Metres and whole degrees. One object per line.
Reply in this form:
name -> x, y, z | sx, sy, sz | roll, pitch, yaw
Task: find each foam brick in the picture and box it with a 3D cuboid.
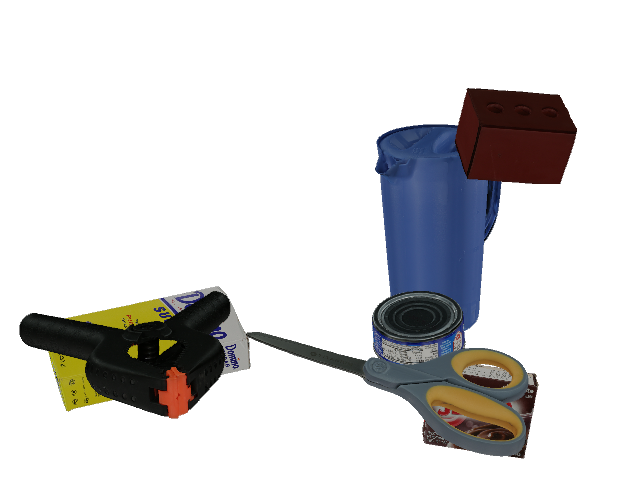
foam brick -> 0.149, -0.080, 0.821 | 0.078, 0.051, 0.053 | 3, 39, -9

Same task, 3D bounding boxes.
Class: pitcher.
pitcher -> 0.146, -0.015, 1.291 | 0.149, 0.243, 0.145 | 0, 23, 7

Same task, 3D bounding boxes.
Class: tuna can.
tuna can -> 0.090, 0.082, 0.985 | 0.086, 0.034, 0.086 | -5, 29, 3

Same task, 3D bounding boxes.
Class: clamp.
clamp -> -0.115, 0.076, 0.764 | 0.164, 0.036, 0.210 | -9, 14, -25

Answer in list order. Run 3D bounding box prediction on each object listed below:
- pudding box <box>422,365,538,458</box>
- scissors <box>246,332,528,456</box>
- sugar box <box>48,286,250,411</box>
pudding box -> 0.173, 0.182, 1.158 | 0.113, 0.090, 0.039 | 7, 21, 3
scissors -> 0.056, 0.084, 0.740 | 0.202, 0.016, 0.096 | 26, 43, 24
sugar box -> -0.163, 0.098, 1.003 | 0.176, 0.048, 0.093 | -14, 36, -16
